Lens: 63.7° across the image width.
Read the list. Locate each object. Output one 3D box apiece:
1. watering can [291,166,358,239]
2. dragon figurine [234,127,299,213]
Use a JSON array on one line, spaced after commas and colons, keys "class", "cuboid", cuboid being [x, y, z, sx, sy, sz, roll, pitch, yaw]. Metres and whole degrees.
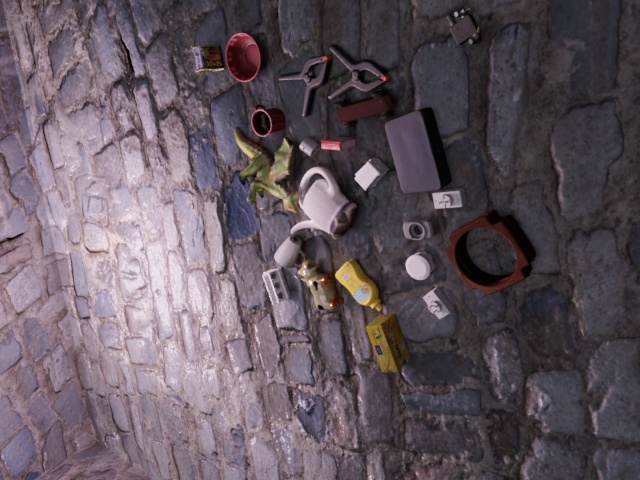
[{"class": "watering can", "cuboid": [0.005, -0.087, 1.732, 0.105, 0.339, 0.227, -30, 62, -38]}, {"class": "dragon figurine", "cuboid": [-0.172, -0.269, 1.795, 0.240, 0.415, 0.122, -28, -16, 30]}]
